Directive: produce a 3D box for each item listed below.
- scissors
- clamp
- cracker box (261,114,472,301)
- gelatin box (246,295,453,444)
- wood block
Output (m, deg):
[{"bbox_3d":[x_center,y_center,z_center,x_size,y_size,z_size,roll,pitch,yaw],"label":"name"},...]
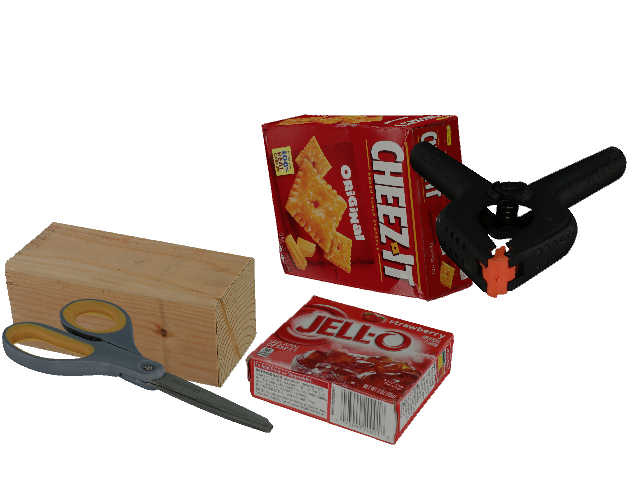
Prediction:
[{"bbox_3d":[-0.114,0.078,0.716,0.202,0.016,0.096,11,27,12],"label":"scissors"},{"bbox_3d":[0.124,-0.025,0.760,0.165,0.036,0.209,5,29,19],"label":"clamp"},{"bbox_3d":[0.040,-0.038,1.042,0.071,0.164,0.214,-18,17,-38],"label":"cracker box"},{"bbox_3d":[0.016,0.066,0.572,0.089,0.030,0.073,15,31,26],"label":"gelatin box"},{"bbox_3d":[-0.171,0.056,0.977,0.206,0.091,0.090,10,31,16],"label":"wood block"}]
